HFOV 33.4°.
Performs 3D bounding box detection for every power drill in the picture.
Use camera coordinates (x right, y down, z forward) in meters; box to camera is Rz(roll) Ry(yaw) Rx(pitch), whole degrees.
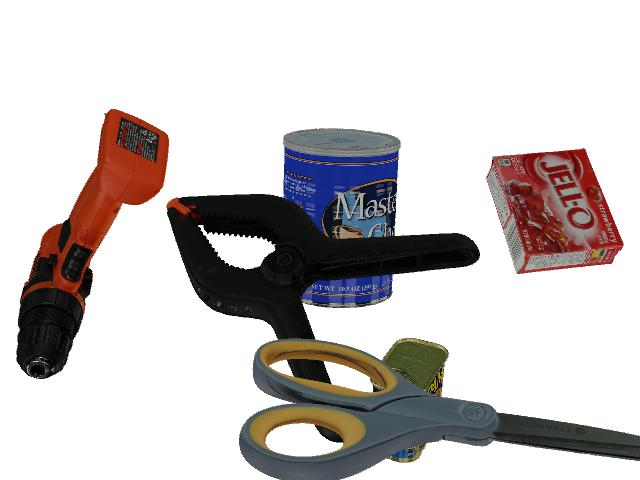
[{"bbox_3d":[-0.191,0.000,0.870,0.057,0.188,0.184,25,28,-22],"label":"power drill"}]

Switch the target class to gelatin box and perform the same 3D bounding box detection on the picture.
[{"bbox_3d":[0.167,-0.023,0.769,0.073,0.089,0.030,-5,-32,-10],"label":"gelatin box"}]

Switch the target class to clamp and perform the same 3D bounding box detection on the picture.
[{"bbox_3d":[-0.011,0.018,0.710,0.210,0.164,0.036,34,-25,27],"label":"clamp"}]

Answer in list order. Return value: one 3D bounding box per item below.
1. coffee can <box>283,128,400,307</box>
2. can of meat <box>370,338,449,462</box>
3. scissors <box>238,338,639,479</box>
[{"bbox_3d":[0.017,-0.022,0.950,0.103,0.140,0.103,2,15,-1],"label":"coffee can"},{"bbox_3d":[0.087,0.159,1.064,0.057,0.084,0.102,12,27,21],"label":"can of meat"},{"bbox_3d":[0.053,0.088,0.461,0.202,0.016,0.096,16,35,23],"label":"scissors"}]
